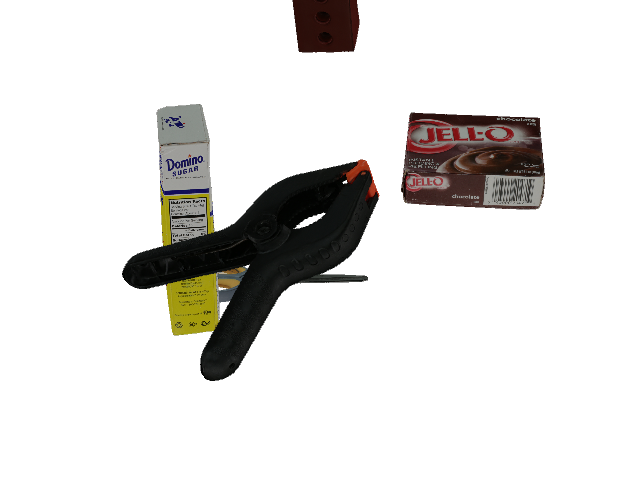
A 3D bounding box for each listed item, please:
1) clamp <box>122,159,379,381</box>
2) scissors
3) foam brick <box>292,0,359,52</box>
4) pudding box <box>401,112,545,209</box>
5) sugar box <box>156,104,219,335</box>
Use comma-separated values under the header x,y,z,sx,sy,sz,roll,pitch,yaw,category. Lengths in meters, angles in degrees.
x,y,z,sx,sy,sz,roll,pitch,yaw,category
-0.031,0.013,0.661,0.171,0.120,0.039,-31,-39,-5,clamp
-0.054,0.047,1.136,0.202,0.016,0.096,5,21,6,scissors
0.005,-0.213,0.955,0.053,0.051,0.078,0,-44,9,foam brick
0.126,-0.067,0.882,0.113,0.039,0.090,5,39,5,pudding box
-0.114,-0.018,0.907,0.048,0.176,0.093,-6,26,-7,sugar box
